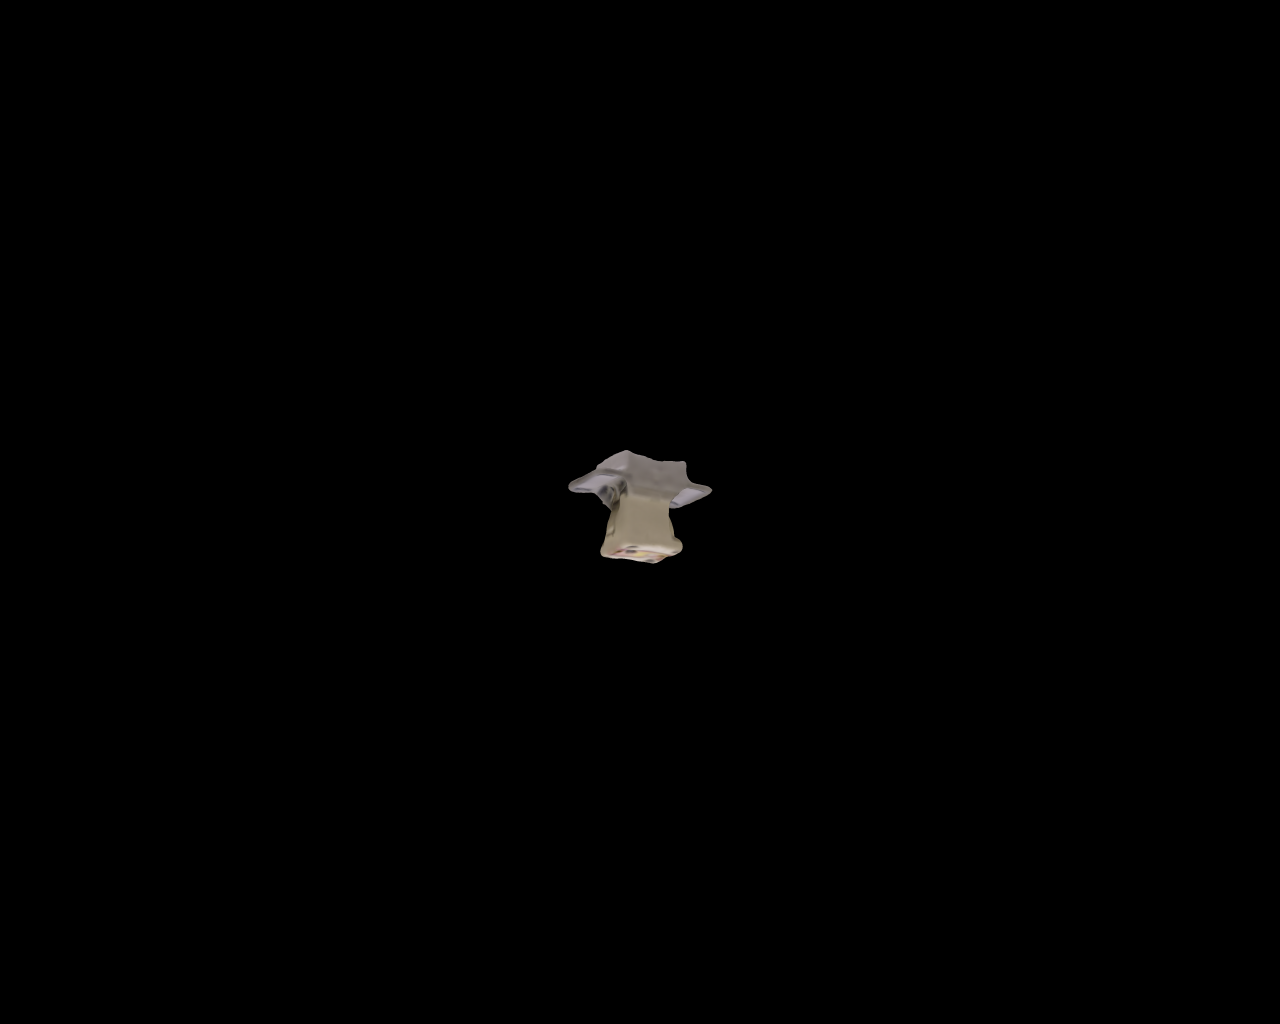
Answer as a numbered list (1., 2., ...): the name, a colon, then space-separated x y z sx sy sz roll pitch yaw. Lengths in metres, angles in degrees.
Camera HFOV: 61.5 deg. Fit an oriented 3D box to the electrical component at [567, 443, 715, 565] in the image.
1. electrical component: 0.001 -0.003 0.650 0.081 0.064 0.042 9 -19 -29
